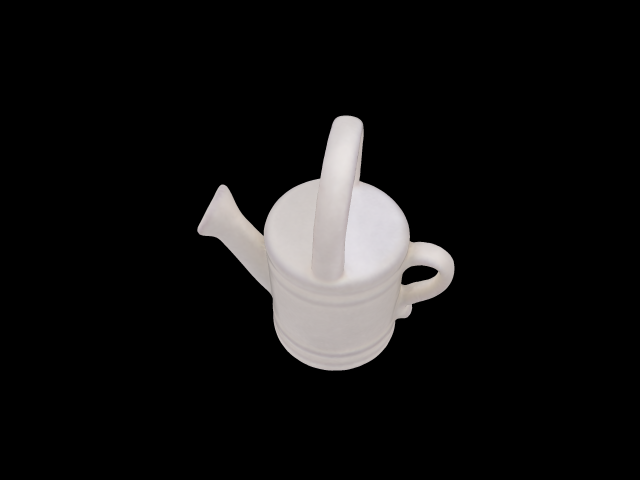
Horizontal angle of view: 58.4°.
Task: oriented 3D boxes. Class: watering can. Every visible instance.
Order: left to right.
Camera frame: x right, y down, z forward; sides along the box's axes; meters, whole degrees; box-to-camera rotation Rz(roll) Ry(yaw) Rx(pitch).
[{"bbox_3d":[0.003,0.003,0.399,0.173,0.194,0.101,-8,51,-6],"label":"watering can"}]
